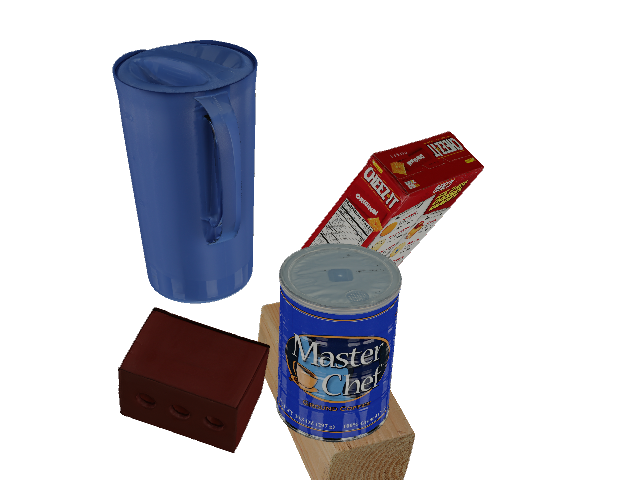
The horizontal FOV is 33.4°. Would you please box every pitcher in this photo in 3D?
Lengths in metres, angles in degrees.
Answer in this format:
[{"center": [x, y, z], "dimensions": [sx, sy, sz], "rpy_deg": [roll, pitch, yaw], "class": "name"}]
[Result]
[{"center": [-0.119, -0.059, 1.030], "dimensions": [0.145, 0.243, 0.149], "rpy_deg": [8, 32, 15], "class": "pitcher"}]

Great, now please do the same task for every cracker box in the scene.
[{"center": [0.069, -0.023, 1.245], "dimensions": [0.163, 0.072, 0.214], "rpy_deg": [-22, -24, -49], "class": "cracker box"}]

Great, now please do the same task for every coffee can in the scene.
[{"center": [0.014, 0.088, 0.925], "dimensions": [0.103, 0.140, 0.103], "rpy_deg": [2, 30, -1], "class": "coffee can"}]

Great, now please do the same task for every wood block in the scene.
[{"center": [0.011, 0.161, 1.119], "dimensions": [0.090, 0.090, 0.206], "rpy_deg": [-10, 44, -20], "class": "wood block"}]

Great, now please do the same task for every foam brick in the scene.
[{"center": [-0.077, 0.086, 0.654], "dimensions": [0.078, 0.051, 0.053], "rpy_deg": [17, -43, 8], "class": "foam brick"}]
